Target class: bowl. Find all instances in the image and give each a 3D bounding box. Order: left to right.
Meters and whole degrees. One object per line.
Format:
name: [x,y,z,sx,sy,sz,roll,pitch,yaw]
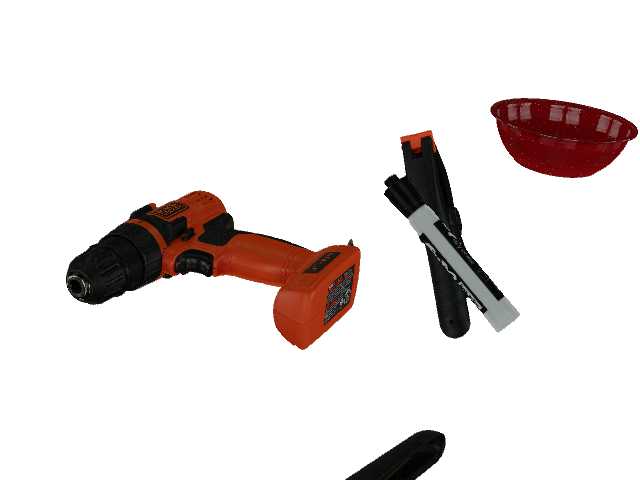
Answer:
bowl: [0.265,-0.110,1.183,0.162,0.055,0.162,5,23,-2]

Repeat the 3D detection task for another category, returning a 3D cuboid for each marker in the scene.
marker: [0.082,0.006,0.684,0.020,0.121,0.020,-38,-8,-6]

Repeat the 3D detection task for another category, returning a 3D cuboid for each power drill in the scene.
power drill: [-0.077,0.022,0.827,0.188,0.057,0.184,19,29,21]

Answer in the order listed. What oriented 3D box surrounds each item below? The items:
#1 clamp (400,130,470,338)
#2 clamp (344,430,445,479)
clamp: [0.101,-0.004,0.901,0.039,0.171,0.120,-17,20,12]
clamp: [-0.004,0.178,0.646,0.210,0.036,0.164,-5,28,4]
